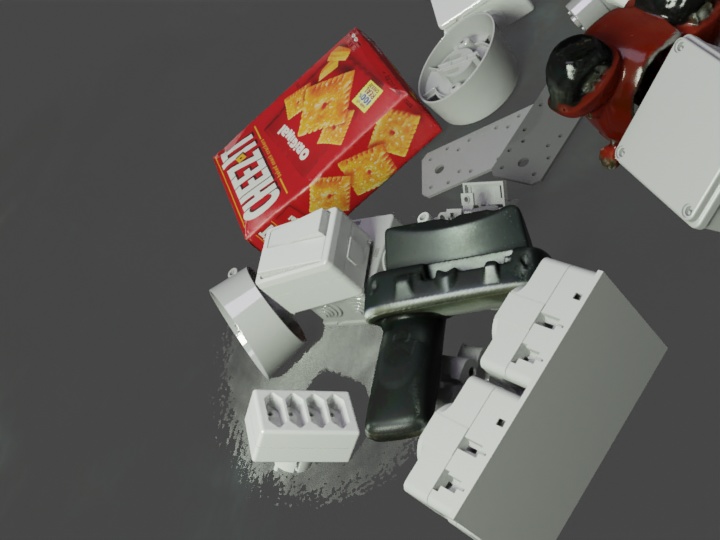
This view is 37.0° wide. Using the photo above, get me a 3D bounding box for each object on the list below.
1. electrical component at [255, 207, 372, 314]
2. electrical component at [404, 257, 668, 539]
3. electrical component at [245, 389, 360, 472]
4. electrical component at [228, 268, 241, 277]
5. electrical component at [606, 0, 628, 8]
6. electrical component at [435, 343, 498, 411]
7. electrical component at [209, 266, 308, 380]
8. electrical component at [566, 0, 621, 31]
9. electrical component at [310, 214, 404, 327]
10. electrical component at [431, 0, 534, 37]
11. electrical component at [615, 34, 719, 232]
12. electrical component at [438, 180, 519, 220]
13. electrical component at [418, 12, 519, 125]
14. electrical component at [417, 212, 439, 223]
[{"bbox_3d":[-0.047,-0.008,0.931,0.096,0.061,0.061,-16,49,33],"label":"electrical component"},{"bbox_3d":[0.120,0.097,0.735,0.060,0.105,0.186,21,74,49],"label":"electrical component"},{"bbox_3d":[-0.053,0.142,0.890,0.047,0.083,0.075,-108,29,-47],"label":"electrical component"},{"bbox_3d":[-0.104,0.018,1.040,0.035,0.061,0.035,-25,44,27],"label":"electrical component"},{"bbox_3d":[0.248,-0.220,0.921,0.077,0.043,0.079,28,110,27],"label":"electrical component"},{"bbox_3d":[0.064,0.095,0.827,0.057,0.058,0.078,4,61,41],"label":"electrical component"},{"bbox_3d":[-0.095,0.048,0.984,0.064,0.099,0.099,-38,40,3],"label":"electrical component"},{"bbox_3d":[0.221,-0.247,0.979,0.065,0.044,0.044,-42,39,15],"label":"electrical component"},{"bbox_3d":[0.000,0.000,0.971,0.100,0.048,0.099,-7,54,39],"label":"electrical component"},{"bbox_3d":[0.122,-0.277,1.087,0.100,0.048,0.099,-30,42,21],"label":"electrical component"},{"bbox_3d":[0.255,-0.098,0.781,0.108,0.056,0.108,-65,33,25],"label":"electrical component"},{"bbox_3d":[0.098,-0.031,0.884,0.042,0.064,0.081,1,101,44],"label":"electrical component"},{"bbox_3d":[0.101,-0.189,1.021,0.099,0.064,0.099,-24,45,27],"label":"electrical component"},{"bbox_3d":[0.070,-0.028,0.918,0.035,0.061,0.035,-25,45,27],"label":"electrical component"}]
